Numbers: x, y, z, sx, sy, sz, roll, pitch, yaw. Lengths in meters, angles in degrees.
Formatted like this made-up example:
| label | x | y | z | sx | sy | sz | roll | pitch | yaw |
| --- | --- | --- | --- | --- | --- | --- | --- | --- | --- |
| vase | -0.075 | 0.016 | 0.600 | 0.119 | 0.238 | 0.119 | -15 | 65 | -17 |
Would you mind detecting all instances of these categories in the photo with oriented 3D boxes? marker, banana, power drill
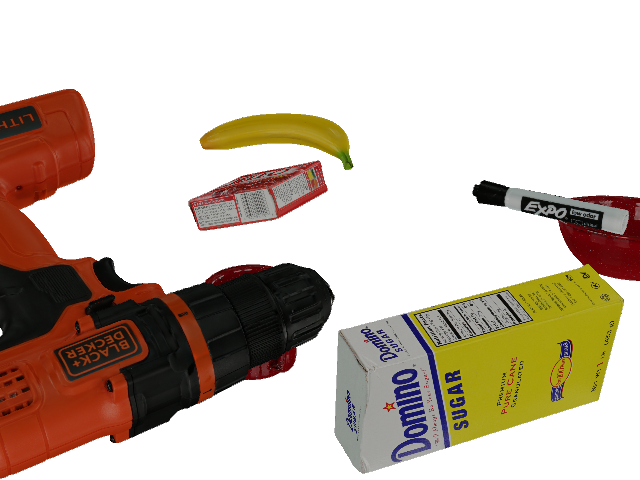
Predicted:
| label | x | y | z | sx | sy | sz | roll | pitch | yaw |
| --- | --- | --- | --- | --- | --- | --- | --- | --- | --- |
| marker | 0.175 | -0.027 | 0.822 | 0.121 | 0.020 | 0.020 | 15 | 7 | 27 |
| banana | -0.047 | -0.128 | 1.295 | 0.198 | 0.037 | 0.069 | 8 | 39 | 18 |
| power drill | -0.110 | 0.007 | 0.515 | 0.184 | 0.057 | 0.188 | -20 | 53 | -26 |

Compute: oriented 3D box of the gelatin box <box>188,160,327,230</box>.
| label | x | y | z | sx | sy | sz | roll | pitch | yaw |
| --- | --- | --- | --- | --- | --- | --- | --- | --- | --- |
| gelatin box | -0.051 | -0.037 | 0.869 | 0.089 | 0.030 | 0.073 | -7 | 15 | 38 |

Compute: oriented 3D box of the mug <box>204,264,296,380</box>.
| label | x | y | z | sx | sy | sz | roll | pitch | yaw |
| --- | --- | --- | --- | --- | --- | --- | --- | --- | --- |
| mug | -0.059 | 0.085 | 1.022 | 0.093 | 0.081 | 0.117 | -20 | 33 | -33 |

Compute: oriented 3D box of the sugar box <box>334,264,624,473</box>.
| label | x | y | z | sx | sy | sz | roll | pitch | yaw |
| --- | --- | --- | --- | --- | --- | --- | --- | --- | --- |
| sugar box | 0.097 | 0.080 | 0.664 | 0.176 | 0.093 | 0.048 | -16 | 41 | -19 |

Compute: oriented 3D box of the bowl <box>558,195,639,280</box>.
| label | x | y | z | sx | sy | sz | roll | pitch | yaw |
| --- | --- | --- | --- | --- | --- | --- | --- | --- | --- |
| bowl | 0.311 | 0.000 | 1.070 | 0.162 | 0.055 | 0.162 | 1 | 17 | -1 |
